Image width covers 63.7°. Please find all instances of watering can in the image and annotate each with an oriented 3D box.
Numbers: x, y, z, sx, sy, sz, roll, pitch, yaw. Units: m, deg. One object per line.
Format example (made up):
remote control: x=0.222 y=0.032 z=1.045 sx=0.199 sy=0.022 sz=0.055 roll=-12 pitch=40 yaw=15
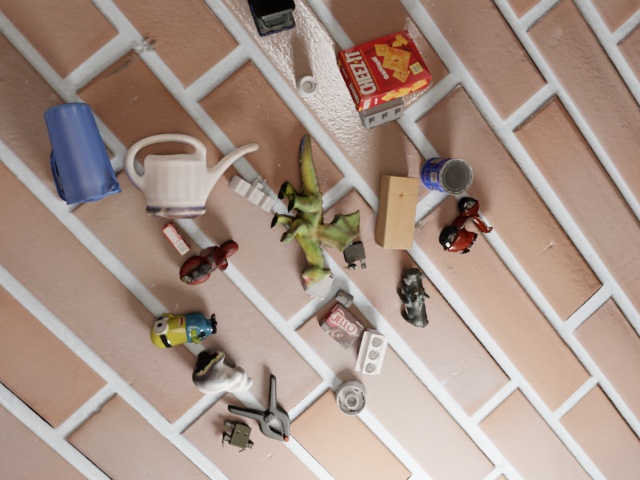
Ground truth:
watering can: x=-0.336 y=-0.166 z=1.363 sx=0.348 sy=0.105 sz=0.223 roll=-1 pitch=99 yaw=-11

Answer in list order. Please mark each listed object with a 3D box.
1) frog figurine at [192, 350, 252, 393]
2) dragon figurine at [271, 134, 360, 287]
frog figurine: x=-0.275 y=0.394 z=1.450 sx=0.136 sy=0.125 sz=0.157 roll=-25 pitch=115 yaw=27
dragon figurine: x=0.004 y=-0.073 z=1.452 sx=0.241 sy=0.122 sz=0.413 roll=20 pitch=80 yaw=-23
